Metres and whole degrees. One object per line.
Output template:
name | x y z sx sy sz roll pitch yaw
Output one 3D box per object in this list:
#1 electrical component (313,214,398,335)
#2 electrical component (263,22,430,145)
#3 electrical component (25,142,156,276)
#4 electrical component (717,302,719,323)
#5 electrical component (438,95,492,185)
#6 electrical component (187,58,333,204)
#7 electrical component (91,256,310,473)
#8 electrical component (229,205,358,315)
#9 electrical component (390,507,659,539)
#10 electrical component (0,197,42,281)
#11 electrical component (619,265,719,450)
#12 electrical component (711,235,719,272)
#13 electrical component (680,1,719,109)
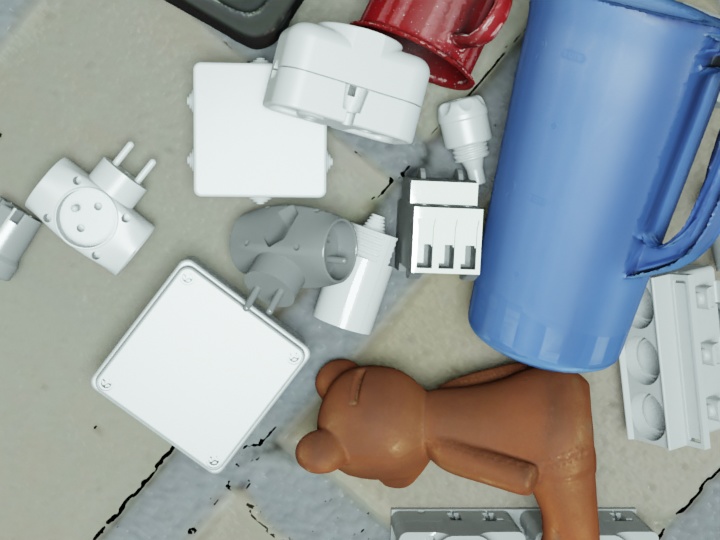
electrical component | 0.000 0.000 0.754 0.043 0.043 0.081 18 94 -7
electrical component | -0.007 -0.121 0.687 0.095 0.054 0.059 14 92 -18
electrical component | -0.172 -0.050 0.732 0.077 0.044 0.079 39 91 -8
electrical component | 0.282 0.038 0.787 0.046 0.040 0.040 -13 97 -9
electrical component | 0.076 -0.090 0.756 0.035 0.035 0.061 -14 100 -4
electrical component | -0.068 -0.095 0.735 0.100 0.048 0.099 0 96 -5
electrical component | -0.109 0.064 0.744 0.109 0.056 0.108 38 92 -8
electrical component | -0.052 -0.002 0.720 0.079 0.077 0.043 -63 143 -32
electrical component | 0.117 0.233 0.781 0.186 0.060 0.105 1 96 -5
electrical component | -0.244 -0.022 0.732 0.040 0.040 0.046 33 87 -8
electrical component | 0.224 0.059 0.770 0.063 0.079 0.121 -11 97 -26
electrical component | 0.290 -0.041 0.752 0.099 0.099 0.064 -19 91 -3
electrical component | 0.248 -0.140 0.762 0.077 0.044 0.079 18 94 -7
